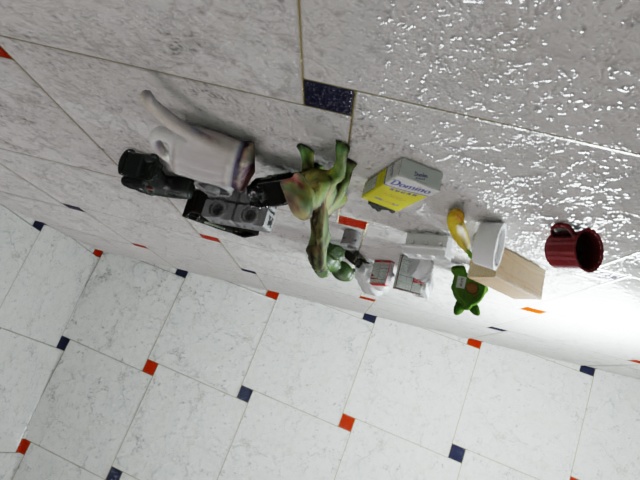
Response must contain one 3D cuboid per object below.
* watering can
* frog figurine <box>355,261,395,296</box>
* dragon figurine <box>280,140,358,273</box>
[{"bbox_3d":[-0.238,-0.184,1.034,0.224,0.105,0.344,15,167,-4],"label":"watering can"},{"bbox_3d":[0.184,0.143,1.873,0.139,0.122,0.158,28,-174,31],"label":"frog figurine"},{"bbox_3d":[0.003,-0.052,1.041,0.122,0.246,0.404,5,161,16],"label":"dragon figurine"}]
